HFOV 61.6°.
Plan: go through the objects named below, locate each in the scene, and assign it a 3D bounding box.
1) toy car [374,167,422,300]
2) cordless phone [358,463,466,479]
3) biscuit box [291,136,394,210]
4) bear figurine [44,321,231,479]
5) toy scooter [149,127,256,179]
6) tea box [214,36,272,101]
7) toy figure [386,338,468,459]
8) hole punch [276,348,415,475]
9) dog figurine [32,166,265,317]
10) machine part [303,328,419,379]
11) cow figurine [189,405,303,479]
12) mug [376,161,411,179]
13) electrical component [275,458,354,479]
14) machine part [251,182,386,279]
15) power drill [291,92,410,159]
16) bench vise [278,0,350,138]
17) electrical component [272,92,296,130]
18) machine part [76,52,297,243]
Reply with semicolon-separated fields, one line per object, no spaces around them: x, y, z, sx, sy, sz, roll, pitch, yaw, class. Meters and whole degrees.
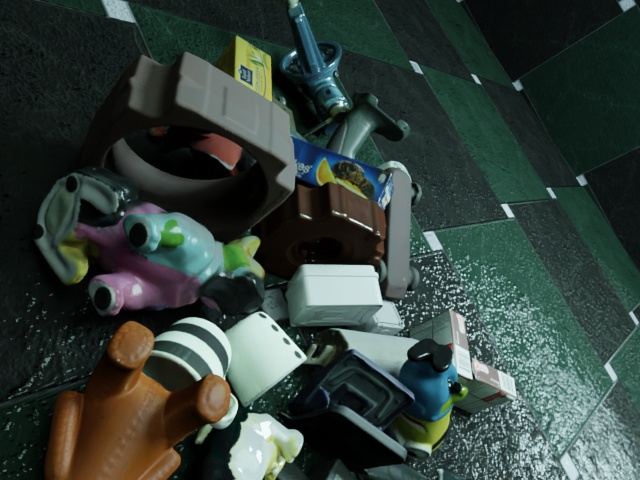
0.108;-0.011;0.812;0.089;0.053;0.202;13;75;-41;toy car
0.121;0.339;0.652;0.184;0.088;0.147;32;39;-9;cordless phone
0.002;-0.094;0.771;0.203;0.059;0.062;22;-10;15;biscuit box
-0.170;0.181;0.406;0.120;0.132;0.196;39;32;-12;bear figurine
-0.146;-0.124;0.705;0.183;0.135;0.075;38;60;-48;toy scooter
-0.125;-0.208;0.801;0.068;0.098;0.170;25;46;-33;tea box
0.137;0.207;0.692;0.089;0.180;0.082;-12;34;-26;toy figure
0.036;0.199;0.623;0.142;0.116;0.092;38;45;-18;hole punch
-0.157;0.013;0.572;0.192;0.108;0.219;34;9;25;dog figurine
0.070;0.165;0.725;0.243;0.079;0.079;14;51;-41;machine part
-0.090;0.229;0.496;0.098;0.068;0.167;35;34;1;cow figurine
0.116;-0.089;0.961;0.109;0.107;0.081;8;57;-42;mug
0.001;0.276;0.581;0.119;0.048;0.075;54;35;-2;electrical component
-0.001;-0.002;0.710;0.179;0.179;0.056;24;49;-35;machine part
0.052;-0.121;0.874;0.232;0.207;0.086;42;-5;-3;power drill
-0.014;-0.311;0.954;0.240;0.129;0.224;67;11;-45;bench vise
-0.083;-0.204;0.890;0.078;0.045;0.102;22;45;-51;electrical component
-0.143;-0.091;0.592;0.201;0.201;0.087;25;46;-33;machine part
